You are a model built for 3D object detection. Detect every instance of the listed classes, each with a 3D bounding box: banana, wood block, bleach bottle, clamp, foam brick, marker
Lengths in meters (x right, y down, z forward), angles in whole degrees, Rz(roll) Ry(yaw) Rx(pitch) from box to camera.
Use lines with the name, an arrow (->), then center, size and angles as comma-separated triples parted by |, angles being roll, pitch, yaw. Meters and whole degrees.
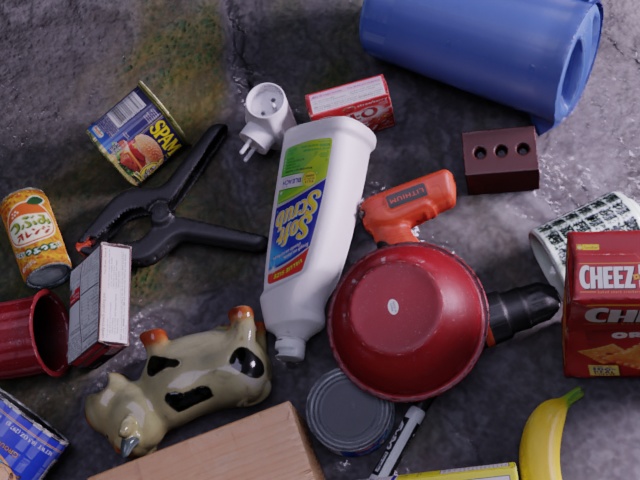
banana -> 0.222, 0.231, 0.988 | 0.070, 0.037, 0.198 | -7, 67, 10
wood block -> -0.104, 0.239, 1.022 | 0.206, 0.090, 0.091 | -21, 66, 2
bleach bottle -> -0.007, 0.001, 1.107 | 0.103, 0.068, 0.251 | -8, 65, 39
clamp -> -0.170, -0.035, 1.179 | 0.210, 0.036, 0.164 | -16, 65, 4
foam brick -> 0.190, -0.083, 1.117 | 0.078, 0.051, 0.053 | -5, 67, 9
marker -> 0.081, 0.193, 1.042 | 0.020, 0.020, 0.121 | 26, 75, 20

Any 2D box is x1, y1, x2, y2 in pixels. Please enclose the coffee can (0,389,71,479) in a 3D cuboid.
coffee can -> -0.333, 0.230, 1.065 | 0.103, 0.103, 0.140 | 32, 77, 21

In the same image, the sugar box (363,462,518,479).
sugar box -> 0.100, 0.262, 0.987 | 0.176, 0.048, 0.093 | -8, 83, 11

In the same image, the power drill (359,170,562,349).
power drill -> 0.129, 0.026, 1.079 | 0.184, 0.057, 0.188 | -19, 65, 5

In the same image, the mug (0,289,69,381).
mug -> -0.317, 0.097, 1.133 | 0.081, 0.093, 0.117 | -11, 35, 12

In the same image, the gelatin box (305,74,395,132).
gelatin box -> 0.034, -0.140, 1.160 | 0.089, 0.073, 0.030 | -16, 67, 4

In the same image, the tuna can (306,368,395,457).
tuna can -> 0.031, 0.170, 1.054 | 0.086, 0.033, 0.086 | -4, 67, 10

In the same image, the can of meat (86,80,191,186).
can of meat -> -0.202, -0.115, 1.184 | 0.084, 0.102, 0.057 | -40, 66, -4

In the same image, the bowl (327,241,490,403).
bowl -> 0.078, 0.071, 1.018 | 0.162, 0.055, 0.162 | -5, 71, 15

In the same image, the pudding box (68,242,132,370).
pudding box -> -0.231, 0.070, 1.119 | 0.039, 0.090, 0.113 | 10, 64, -32

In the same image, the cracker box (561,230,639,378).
cracker box -> 0.299, 0.062, 0.945 | 0.164, 0.213, 0.072 | -2, 67, 10

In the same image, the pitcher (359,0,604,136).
pitcher -> 0.171, -0.229, 1.137 | 0.243, 0.145, 0.149 | 21, 69, 22
